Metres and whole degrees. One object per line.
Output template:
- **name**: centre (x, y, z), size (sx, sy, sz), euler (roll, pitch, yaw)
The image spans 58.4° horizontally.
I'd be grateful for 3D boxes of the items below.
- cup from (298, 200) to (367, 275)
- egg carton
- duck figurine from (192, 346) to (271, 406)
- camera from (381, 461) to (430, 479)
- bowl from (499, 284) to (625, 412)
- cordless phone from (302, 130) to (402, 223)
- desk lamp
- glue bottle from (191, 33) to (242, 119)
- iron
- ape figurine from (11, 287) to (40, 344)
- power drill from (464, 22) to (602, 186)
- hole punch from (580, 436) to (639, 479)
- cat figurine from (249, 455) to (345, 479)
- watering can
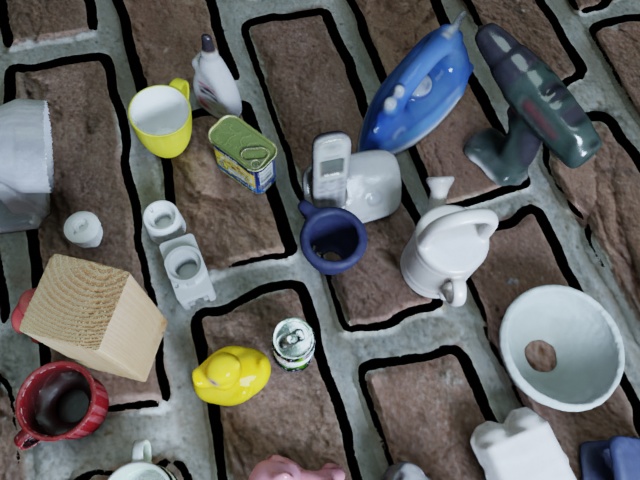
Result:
- **cup**: centre (0.007, 0.003, 0.808), size (0.092, 0.095, 0.117), euler (-37, 75, -16)
- **egg carton**: centre (0.259, 0.294, 0.720), size (0.107, 0.069, 0.150), euler (-19, 70, -11)
- **duck figurine**: centre (-0.116, 0.170, 0.738), size (0.104, 0.086, 0.077), euler (-13, 69, -8)
- **camera**: centre (0.122, 0.354, 0.670), size (0.143, 0.101, 0.137), euler (30, 69, 9)
- **bowl**: centre (0.315, 0.150, 0.779), size (0.167, 0.075, 0.167), euler (1, 68, -3)
- **cordless phone**: centre (0.048, -0.095, 0.802), size (0.147, 0.185, 0.094), euler (-16, 70, -9)
- **desk lamp**: centre (-0.431, -0.093, 0.756), size (0.203, 0.213, 0.118), euler (-9, 69, -7)
- **glue bottle**: centre (-0.160, -0.247, 0.857), size (0.078, 0.173, 0.037), euler (31, 70, 9)
- **iron**: centre (0.145, -0.237, 0.889), size (0.118, 0.141, 0.259), euler (36, 70, 11)
- **ape figurine**: centre (-0.367, 0.090, 0.752), size (0.078, 0.092, 0.076), euler (6, 68, -1)
- **power drill**: centre (0.287, -0.176, 0.837), size (0.076, 0.208, 0.229), euler (-39, 75, -17)
- **hole punch**: centre (0.393, 0.299, 0.715), size (0.101, 0.091, 0.108), euler (2, 68, -2)
- **cat figurine**: centre (-0.031, 0.292, 0.677), size (0.128, 0.118, 0.067), euler (5, 68, -1)
- **watering can**: centre (0.170, -0.003, 0.767), size (0.101, 0.194, 0.172), euler (-25, 71, -13)
